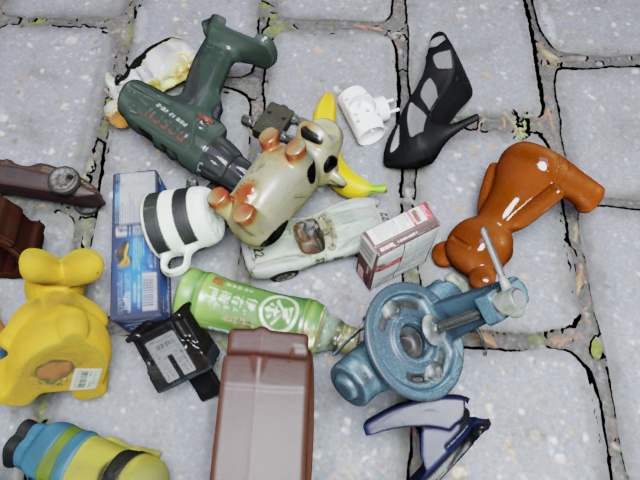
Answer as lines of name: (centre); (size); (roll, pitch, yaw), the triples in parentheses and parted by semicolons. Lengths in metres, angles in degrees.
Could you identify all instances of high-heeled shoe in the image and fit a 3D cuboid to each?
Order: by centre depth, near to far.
high-heeled shoe: (0.150, -0.209, 0.802); (0.145, 0.086, 0.249); (-23, 45, 22)

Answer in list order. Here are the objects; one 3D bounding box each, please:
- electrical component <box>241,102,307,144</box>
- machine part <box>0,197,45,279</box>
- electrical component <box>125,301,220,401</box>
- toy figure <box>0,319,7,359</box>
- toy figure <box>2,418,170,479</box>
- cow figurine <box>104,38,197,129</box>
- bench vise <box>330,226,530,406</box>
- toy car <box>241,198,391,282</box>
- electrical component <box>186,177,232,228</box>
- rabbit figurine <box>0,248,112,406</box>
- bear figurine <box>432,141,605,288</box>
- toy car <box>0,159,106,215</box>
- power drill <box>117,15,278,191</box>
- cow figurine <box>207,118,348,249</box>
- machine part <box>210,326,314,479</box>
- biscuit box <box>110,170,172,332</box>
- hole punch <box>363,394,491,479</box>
electrical component: (-0.067, -0.173, 0.791); (0.094, 0.021, 0.063); (24, 68, 10)
machine part: (-0.426, -0.008, 0.637); (0.179, 0.179, 0.056); (1, 64, -1)
electrical component: (-0.156, 0.138, 0.611); (0.075, 0.048, 0.119); (-23, 100, 7)
toy figure: (-0.409, 0.104, 0.642); (0.058, 0.064, 0.154); (-40, 74, -18)
toy figure: (-0.248, 0.246, 0.569); (0.180, 0.089, 0.082); (20, 75, 5)
cow figurine: (-0.256, -0.237, 0.791); (0.167, 0.068, 0.098); (-38, 67, -19)
bench vise: (0.127, 0.085, 0.554); (0.223, 0.240, 0.129); (-18, 77, -34)
toy car: (-0.001, -0.002, 0.699); (0.202, 0.056, 0.073); (-16, 68, -7)
electrical component: (-0.133, -0.053, 0.725); (0.102, 0.045, 0.078); (35, 72, 13)
rabbit figurine: (-0.307, 0.078, 0.613); (0.122, 0.162, 0.173); (-1, 36, -26)
bear figurine: (0.248, -0.022, 0.693); (0.132, 0.120, 0.195); (25, 94, -34)
toy car: (-0.383, -0.079, 0.708); (0.202, 0.089, 0.053); (8, 70, 4)
power drill: (-0.135, -0.184, 0.726); (0.232, 0.086, 0.207); (26, 82, 2)
cow figurine: (-0.035, -0.072, 0.658); (0.086, 0.127, 0.195); (27, 70, 28)
machine part: (-0.055, 0.199, 0.531); (0.087, 0.201, 0.201); (4, 66, -3)
biscuit box: (-0.227, 0.013, 0.686); (0.059, 0.062, 0.202); (-6, 67, -4)
hole punch: (0.111, 0.202, 0.576); (0.116, 0.142, 0.092); (-41, 69, -4)
